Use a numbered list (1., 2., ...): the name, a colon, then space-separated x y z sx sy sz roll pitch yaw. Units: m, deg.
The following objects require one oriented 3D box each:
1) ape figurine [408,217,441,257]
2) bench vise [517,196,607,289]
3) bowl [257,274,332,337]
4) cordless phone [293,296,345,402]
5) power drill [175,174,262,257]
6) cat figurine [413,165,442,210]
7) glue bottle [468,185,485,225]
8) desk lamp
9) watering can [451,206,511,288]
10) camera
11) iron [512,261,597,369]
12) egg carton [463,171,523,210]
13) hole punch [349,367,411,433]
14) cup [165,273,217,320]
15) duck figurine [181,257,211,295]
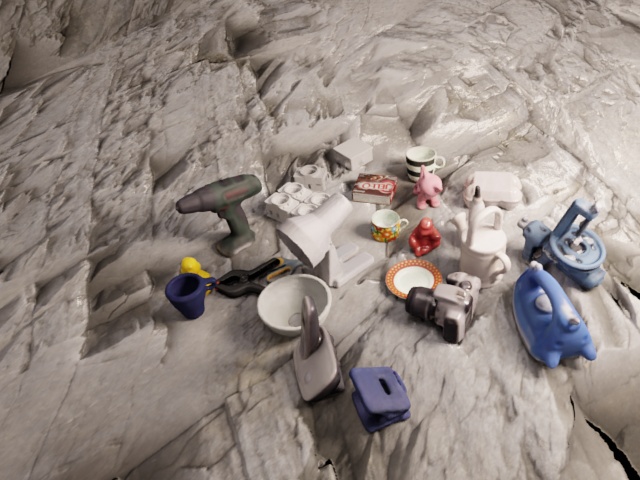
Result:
1. ape figurine: 0.256 -0.015 1.396 0.077 0.092 0.076 5 43 17
2. bench vise: 0.522 -0.009 1.240 0.206 0.220 0.122 17 48 27
3. bowl: -0.052 0.158 1.272 0.167 0.075 0.167 -5 41 5
4. cordless phone: -0.012 0.212 1.119 0.094 0.185 0.147 -15 41 -6
5. power drill: -0.241 -0.063 1.456 0.230 0.209 0.075 -35 47 -26
6. cat figurine: 0.286 -0.148 1.521 0.067 0.118 0.127 -8 41 2
7. glue bottle: 0.371 -0.059 1.362 0.037 0.173 0.078 -2 42 9
8. desk lamp: 0.012 0.005 1.327 0.204 0.214 0.117 -33 46 -25
9. watering can: 0.357 0.004 1.277 0.172 0.194 0.101 24 51 33
10. camera: 0.261 0.126 1.228 0.136 0.101 0.143 14 46 25
11. iron: 0.458 0.126 1.160 0.118 0.142 0.258 -11 41 -2
12. egg carton: 0.452 -0.130 1.505 0.150 0.069 0.107 3 43 14
13. hole punch: 0.113 0.288 1.080 0.101 0.091 0.108 -18 42 -10
14. cup: -0.290 0.133 1.330 0.118 0.095 0.091 -18 42 -9
15. duck figurine: -0.308 0.085 1.395 0.078 0.086 0.104 -25 43 -16
